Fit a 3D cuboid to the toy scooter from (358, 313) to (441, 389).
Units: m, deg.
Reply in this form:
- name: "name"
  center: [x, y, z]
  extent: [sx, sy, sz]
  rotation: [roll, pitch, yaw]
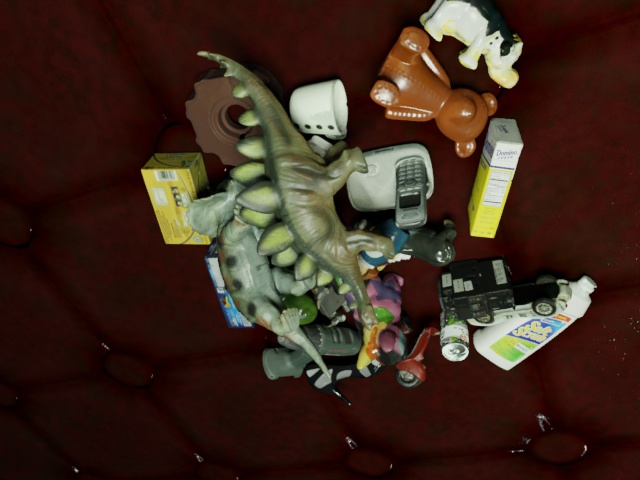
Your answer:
- name: "toy scooter"
  center: [0.170, 0.199, 1.106]
  extent: [0.184, 0.075, 0.135]
  rotation: [48, 110, 26]

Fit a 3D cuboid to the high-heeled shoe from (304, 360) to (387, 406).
- name: "high-heeled shoe"
  center: [0.070, 0.266, 1.229]
  extent: [0.145, 0.086, 0.248]
  rotation: [42, 108, 20]

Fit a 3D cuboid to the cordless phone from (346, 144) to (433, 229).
- name: "cordless phone"
  center: [0.112, -0.070, 0.876]
  extent: [0.147, 0.184, 0.088]
  rotation: [-8, 129, 17]

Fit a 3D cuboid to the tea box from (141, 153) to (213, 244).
- name: "tea box"
  center: [-0.260, -0.076, 1.018]
  extent: [0.098, 0.068, 0.169]
  rotation: [2, 128, 10]

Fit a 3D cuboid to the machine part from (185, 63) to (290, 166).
- name: "machine part"
  center: [-0.138, -0.207, 0.904]
  extent: [0.179, 0.056, 0.179]
  rotation: [6, 128, 8]

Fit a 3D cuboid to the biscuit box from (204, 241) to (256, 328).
- name: "biscuit box"
  center: [-0.182, 0.097, 1.136]
  extent: [0.059, 0.063, 0.202]
  rotation: [-2, 126, 12]

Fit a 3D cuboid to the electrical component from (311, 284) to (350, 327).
- name: "electrical component"
  center: [0.023, 0.128, 1.104]
  extent: [0.045, 0.078, 0.102]
  rotation: [21, 141, 55]

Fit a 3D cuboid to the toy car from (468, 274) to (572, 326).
- name: "toy car"
  center: [0.371, 0.117, 1.014]
  extent: [0.202, 0.073, 0.056]
  rotation: [-16, 122, 38]

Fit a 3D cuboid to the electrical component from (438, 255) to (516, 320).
- name: "electrical component"
  center: [0.289, 0.089, 1.003]
  extent: [0.134, 0.115, 0.058]
  rotation: [-11, 119, 19]

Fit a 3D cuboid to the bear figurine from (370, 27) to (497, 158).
- name: "bear figurine"
  center: [0.175, -0.208, 0.797]
  extent: [0.196, 0.132, 0.120]
  rotation: [31, 98, -4]

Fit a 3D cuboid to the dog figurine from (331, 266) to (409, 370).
- name: "dog figurine"
  center: [0.091, 0.133, 1.012]
  extent: [0.191, 0.219, 0.108]
  rotation: [41, 120, -20]

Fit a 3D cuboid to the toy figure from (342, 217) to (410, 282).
- name: "toy figure"
  center: [0.084, 0.027, 0.909]
  extent: [0.057, 0.064, 0.154]
  rotation: [23, 120, -38]

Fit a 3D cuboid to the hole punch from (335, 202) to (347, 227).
- name: "hole punch"
  center: [-0.002, -0.003, 0.982]
  extent: [0.116, 0.142, 0.092]
  rotation: [-11, 128, -7]

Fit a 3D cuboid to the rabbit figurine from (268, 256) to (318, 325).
- name: "rabbit figurine"
  center: [-0.085, 0.109, 1.071]
  extent: [0.170, 0.121, 0.159]
  rotation: [48, 146, 0]

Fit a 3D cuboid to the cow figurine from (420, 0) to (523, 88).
- name: "cow figurine"
  center: [0.233, -0.293, 0.761]
  extent: [0.167, 0.068, 0.098]
  rotation: [32, 119, -14]

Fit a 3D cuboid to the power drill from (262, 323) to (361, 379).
- name: "power drill"
  center: [-0.041, 0.233, 1.157]
  extent: [0.232, 0.086, 0.207]
  rotation: [7, 143, -39]

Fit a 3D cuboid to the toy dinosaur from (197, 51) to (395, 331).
- name: "toy dinosaur"
  center: [-0.027, -0.076, 0.796]
  extent: [0.199, 0.105, 0.471]
  rotation: [-23, 93, -8]

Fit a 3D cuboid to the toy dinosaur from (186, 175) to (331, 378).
- name: "toy dinosaur"
  center: [-0.115, 0.055, 0.931]
  extent: [0.192, 0.131, 0.404]
  rotation: [-16, 90, 51]

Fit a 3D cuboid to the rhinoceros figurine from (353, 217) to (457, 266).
- name: "rhinoceros figurine"
  center: [0.151, 0.002, 0.965]
  extent: [0.191, 0.112, 0.073]
  rotation: [15, 135, 24]
